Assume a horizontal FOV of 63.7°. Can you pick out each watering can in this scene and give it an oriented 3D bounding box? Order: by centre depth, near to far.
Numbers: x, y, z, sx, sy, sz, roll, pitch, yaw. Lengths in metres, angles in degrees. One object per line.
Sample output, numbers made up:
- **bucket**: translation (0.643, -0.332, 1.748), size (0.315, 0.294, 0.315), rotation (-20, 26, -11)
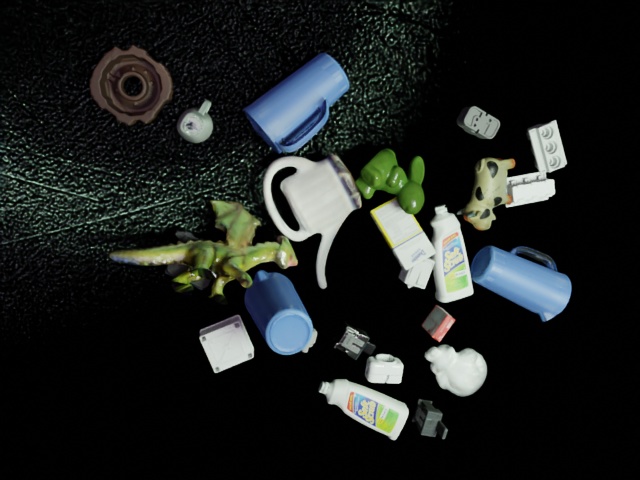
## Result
- **watering can**: translation (0.004, -0.064, 1.279), size (0.224, 0.105, 0.344), rotation (-30, 107, -2)

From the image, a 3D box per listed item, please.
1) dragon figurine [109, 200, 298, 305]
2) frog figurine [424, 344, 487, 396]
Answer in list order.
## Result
- **dragon figurine**: translation (-0.250, 0.007, 1.215), size (0.410, 0.119, 0.249), rotation (19, 51, -6)
- **frog figurine**: translation (0.370, 0.344, 1.403), size (0.136, 0.125, 0.157), rotation (-40, 117, 19)
